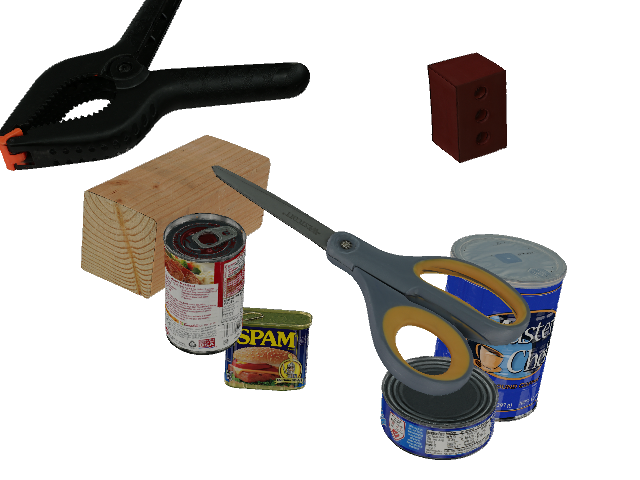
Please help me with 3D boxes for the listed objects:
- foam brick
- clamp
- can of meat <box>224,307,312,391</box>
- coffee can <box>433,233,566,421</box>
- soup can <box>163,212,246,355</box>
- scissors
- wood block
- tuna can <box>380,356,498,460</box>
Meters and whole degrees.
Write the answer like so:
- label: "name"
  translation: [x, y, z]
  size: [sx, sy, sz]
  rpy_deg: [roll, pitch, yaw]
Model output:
- label: "foam brick"
  translation: [0.132, -0.120, 0.955]
  size: [0.053, 0.078, 0.051]
  rpy_deg: [-19, 34, -16]
- label: "clamp"
  translation: [-0.123, -0.106, 0.742]
  size: [0.165, 0.036, 0.209]
  rpy_deg: [35, 60, 29]
- label: "can of meat"
  translation: [-0.063, 0.128, 1.255]
  size: [0.102, 0.084, 0.057]
  rpy_deg: [4, 13, 0]
- label: "coffee can"
  translation: [0.159, 0.078, 0.971]
  size: [0.103, 0.140, 0.103]
  rpy_deg: [6, 23, -3]
- label: "soup can"
  translation: [-0.097, 0.037, 0.898]
  size: [0.068, 0.102, 0.068]
  rpy_deg: [3, 35, -2]
- label: "scissors"
  translation: [0.013, 0.022, 0.583]
  size: [0.202, 0.096, 0.016]
  rpy_deg: [20, -40, 10]
- label: "wood block"
  translation: [-0.147, -0.031, 1.119]
  size: [0.090, 0.091, 0.205]
  rpy_deg: [22, 30, 22]
- label: "tuna can"
  translation: [0.087, 0.123, 0.790]
  size: [0.086, 0.034, 0.086]
  rpy_deg: [1, 29, -1]
